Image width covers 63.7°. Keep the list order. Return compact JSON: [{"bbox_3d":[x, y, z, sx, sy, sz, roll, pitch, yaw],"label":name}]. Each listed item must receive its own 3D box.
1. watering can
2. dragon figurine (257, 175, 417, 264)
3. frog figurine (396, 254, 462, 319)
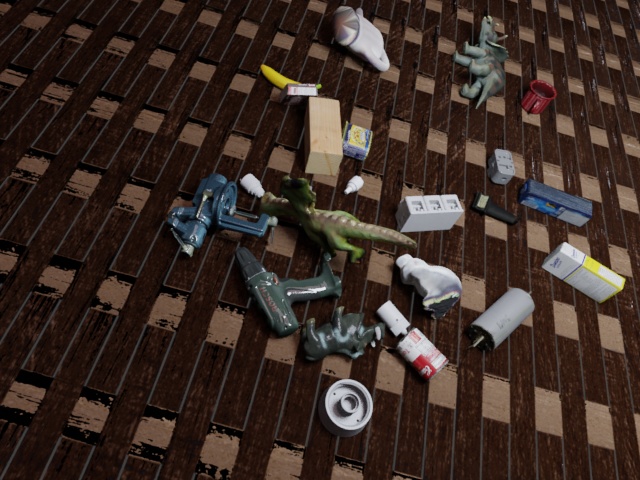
[{"bbox_3d":[0.124,-0.698,1.712,0.223,0.102,0.355,17,44,-45],"label":"watering can"},{"bbox_3d":[0.004,-0.059,1.166,0.239,0.410,0.124,39,66,-35],"label":"dragon figurine"},{"bbox_3d":[0.262,0.091,1.237,0.136,0.121,0.163,19,37,-43],"label":"frog figurine"}]
